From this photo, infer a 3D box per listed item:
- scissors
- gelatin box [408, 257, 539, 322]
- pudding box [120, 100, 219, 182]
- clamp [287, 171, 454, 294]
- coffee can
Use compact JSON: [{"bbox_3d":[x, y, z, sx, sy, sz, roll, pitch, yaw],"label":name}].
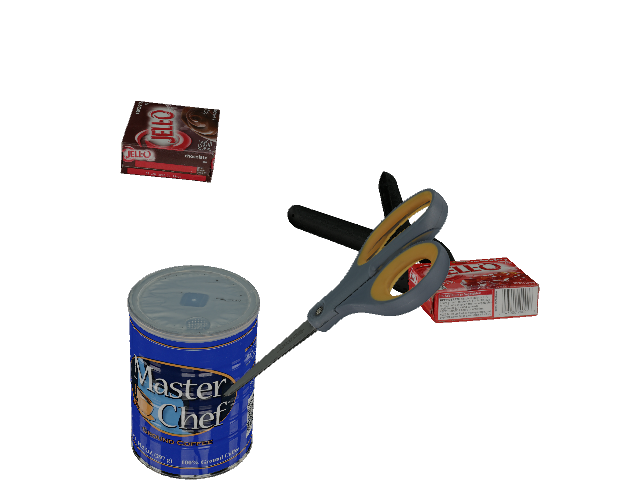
[{"bbox_3d":[0.012,0.051,0.675,0.016,0.202,0.096,37,10,-27],"label":"scissors"},{"bbox_3d":[0.123,0.039,0.867,0.089,0.030,0.073,-3,17,-10],"label":"gelatin box"},{"bbox_3d":[-0.150,-0.100,1.072,0.090,0.039,0.113,6,27,-6],"label":"pudding box"},{"bbox_3d":[0.073,0.006,1.189,0.164,0.036,0.210,-16,51,-34],"label":"clamp"},{"bbox_3d":[-0.103,0.105,0.862,0.103,0.140,0.103,3,29,-2],"label":"coffee can"}]
